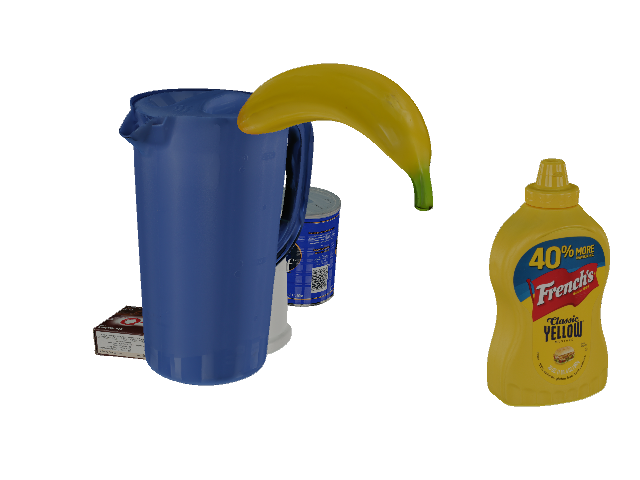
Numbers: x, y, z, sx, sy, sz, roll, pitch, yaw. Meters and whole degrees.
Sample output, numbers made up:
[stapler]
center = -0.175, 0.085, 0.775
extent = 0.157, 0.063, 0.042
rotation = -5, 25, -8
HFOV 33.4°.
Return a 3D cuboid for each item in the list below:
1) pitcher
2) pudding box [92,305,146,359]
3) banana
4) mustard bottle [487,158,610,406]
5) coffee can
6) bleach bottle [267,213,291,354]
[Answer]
[pitcher]
center = -0.087, -0.007, 0.918
extent = 0.149, 0.243, 0.145
rotation = 4, 18, 2
[pudding box]
center = -0.207, 0.113, 1.301
extent = 0.114, 0.039, 0.090
rotation = 2, 14, 16
[banana]
center = 0.008, -0.081, 0.688
extent = 0.037, 0.070, 0.198
rotation = 17, 8, -41
[mustard bottle]
center = 0.180, 0.031, 0.838
extent = 0.096, 0.192, 0.058
rotation = -6, 15, -14
[coffee can]
center = -0.027, 0.007, 1.491
extent = 0.103, 0.140, 0.103
rotation = 3, 25, -2
[bleach bottle]
center = -0.077, -0.012, 1.119
extent = 0.103, 0.251, 0.068
rotation = 14, 23, 25
